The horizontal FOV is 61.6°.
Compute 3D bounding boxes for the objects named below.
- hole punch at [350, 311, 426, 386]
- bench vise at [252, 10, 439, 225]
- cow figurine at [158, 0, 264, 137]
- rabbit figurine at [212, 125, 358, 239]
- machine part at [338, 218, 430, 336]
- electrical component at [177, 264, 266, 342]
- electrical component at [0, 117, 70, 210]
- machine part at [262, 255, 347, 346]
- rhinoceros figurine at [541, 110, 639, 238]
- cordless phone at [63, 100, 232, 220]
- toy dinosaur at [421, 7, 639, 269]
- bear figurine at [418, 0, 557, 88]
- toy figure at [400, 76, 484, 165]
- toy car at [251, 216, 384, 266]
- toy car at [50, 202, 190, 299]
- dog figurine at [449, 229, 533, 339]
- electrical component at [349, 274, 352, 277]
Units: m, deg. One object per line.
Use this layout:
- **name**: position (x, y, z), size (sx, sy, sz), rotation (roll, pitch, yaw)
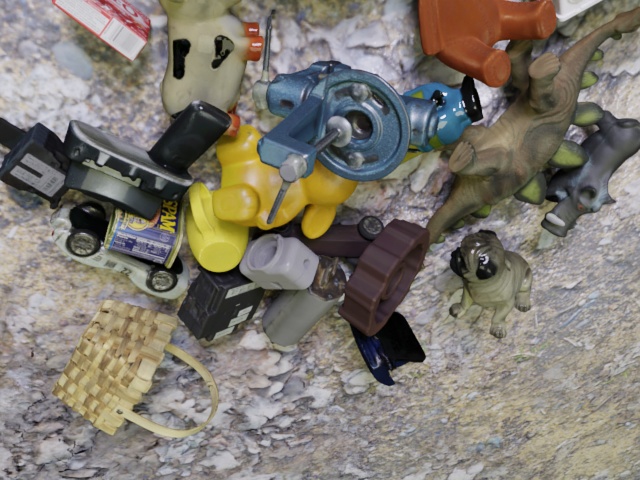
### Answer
- **hole punch**: position (0.102, 0.185, 0.935), size (0.115, 0.142, 0.092), rotation (18, 128, -40)
- **bench vise**: position (0.000, -0.125, 0.561), size (0.224, 0.241, 0.128), rotation (26, 129, 11)
- **cow figurine**: position (-0.127, -0.213, 0.572), size (0.127, 0.086, 0.194), rotation (5, 130, -23)
- **rabbit figurine**: position (-0.030, -0.062, 0.677), size (0.173, 0.122, 0.162), rotation (-10, 150, 16)
- **machine part**: position (0.096, 0.052, 0.793), size (0.179, 0.056, 0.179), rotation (-46, 155, -29)
- **electrical component**: position (-0.144, 0.089, 0.802), size (0.115, 0.058, 0.134), rotation (-12, 139, -49)
- **electrical component**: position (-0.343, -0.099, 0.635), size (0.075, 0.048, 0.119), rotation (-36, 130, 15)
- **machine part**: position (-0.028, 0.096, 0.828), size (0.079, 0.079, 0.243), rotation (11, 142, -22)
- **rhinoceros figurine**: position (0.388, -0.092, 0.777), size (0.073, 0.112, 0.190), rotation (14, 118, -35)
- **cordless phone**: position (-0.194, -0.110, 0.594), size (0.146, 0.089, 0.184), rotation (25, 145, -30)
- **toy dinosaur**: position (0.248, -0.111, 0.737), size (0.198, 0.105, 0.471), rotation (16, 134, -30)
- **bear figurine**: position (0.150, -0.276, 0.561), size (0.120, 0.132, 0.195), rotation (-44, 135, -10)
- **toy figure**: position (0.109, -0.138, 0.666), size (0.180, 0.089, 0.082), rotation (-16, 132, 27)
- **toy car**: position (-0.002, -0.002, 0.797), size (0.202, 0.053, 0.089), rotation (1, 149, -13)
- **toy car**: position (-0.267, 0.016, 0.732), size (0.201, 0.074, 0.056), rotation (31, 116, -33)
- **dog figurine**: position (0.278, 0.035, 0.841), size (0.121, 0.172, 0.190), rotation (16, 141, 26)
- **electrical component**: position (0.094, 0.073, 0.904), size (0.063, 0.021, 0.094), rotation (-41, 126, 19)
